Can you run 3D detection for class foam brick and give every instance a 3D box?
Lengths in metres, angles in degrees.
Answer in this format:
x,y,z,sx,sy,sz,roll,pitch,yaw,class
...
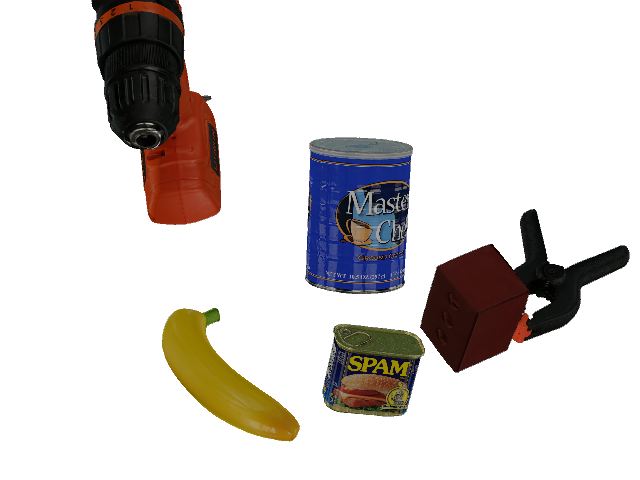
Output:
x,y,z,sx,sy,sz,roll,pitch,yaw,class
0.117,0.053,0.816,0.051,0.078,0.053,-19,53,-23,foam brick

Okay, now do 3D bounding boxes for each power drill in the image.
x,y,z,sx,sy,sz,roll,pitch,yaw,class
-0.103,-0.092,0.688,0.057,0.184,0.188,-6,-34,-2,power drill

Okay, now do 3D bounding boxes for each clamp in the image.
x,y,z,sx,sy,sz,roll,pitch,yaw,class
0.231,0.034,1.108,0.120,0.039,0.171,27,49,30,clamp

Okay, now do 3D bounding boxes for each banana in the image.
x,y,z,sx,sy,sz,roll,pitch,yaw,class
-0.083,0.099,0.847,0.069,0.037,0.198,-9,29,-22,banana

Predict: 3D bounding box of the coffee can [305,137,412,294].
x,y,z,sx,sy,sz,roll,pitch,yaw,class
0.038,-0.027,1.072,0.103,0.140,0.103,2,13,-1,coffee can

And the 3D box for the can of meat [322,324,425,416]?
x,y,z,sx,sy,sz,roll,pitch,yaw,class
0.057,0.147,1.195,0.102,0.084,0.057,7,23,-11,can of meat
